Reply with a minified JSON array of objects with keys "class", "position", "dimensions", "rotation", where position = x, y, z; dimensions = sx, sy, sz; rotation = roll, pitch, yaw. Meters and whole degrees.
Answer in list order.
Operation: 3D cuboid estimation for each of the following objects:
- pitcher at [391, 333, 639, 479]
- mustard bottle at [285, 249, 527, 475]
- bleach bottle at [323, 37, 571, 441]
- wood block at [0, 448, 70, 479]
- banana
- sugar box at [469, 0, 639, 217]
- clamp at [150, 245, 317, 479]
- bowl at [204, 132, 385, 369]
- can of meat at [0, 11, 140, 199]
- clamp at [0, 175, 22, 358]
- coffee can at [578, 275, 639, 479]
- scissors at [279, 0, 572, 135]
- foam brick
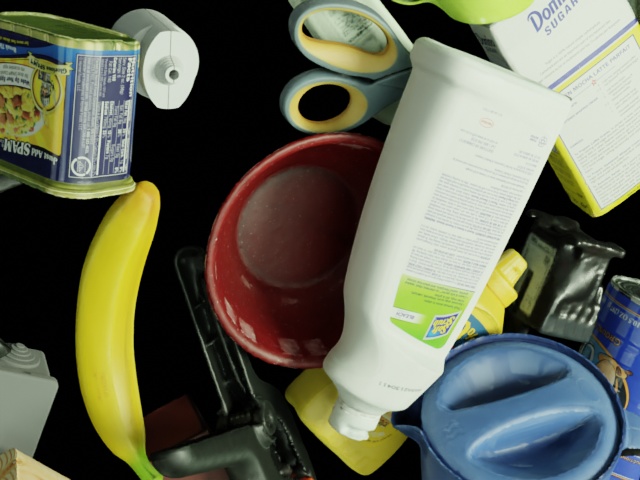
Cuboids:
[{"class":"pitcher","position":[0.144,0.193,0.765],"dimensions":[0.144,0.149,0.243],"rotation":[-30,140,-24]},{"class":"mustard bottle","position":[0.072,0.077,0.763],"dimensions":[0.191,0.058,0.096],"rotation":[-43,124,-1]},{"class":"bleach bottle","position":[0.059,0.010,0.664],"dimensions":[0.102,0.068,0.251],"rotation":[16,106,-27]},{"class":"wood block","position":[-0.154,0.227,0.680],"dimensions":[0.091,0.090,0.206],"rotation":[-31,134,15]},{"class":"banana","position":[-0.125,0.056,0.675],"dimensions":[0.037,0.070,0.198],"rotation":[-27,121,-59]},{"class":"sugar box","position":[0.182,-0.109,0.737],"dimensions":[0.093,0.048,0.176],"rotation":[-37,117,-1]},{"class":"clamp","position":[-0.052,0.113,0.711],"dimensions":[0.036,0.164,0.210],"rotation":[-14,143,17]},{"class":"bowl","position":[-0.005,0.001,0.701],"dimensions":[0.162,0.055,0.162],"rotation":[-8,114,-20]},{"class":"can of meat","position":[-0.147,-0.077,0.589],"dimensions":[0.057,0.102,0.084],"rotation":[-13,117,-50]},{"class":"clamp","position":[-0.245,-0.008,0.612],"dimensions":[0.171,0.039,0.120],"rotation":[19,80,-23]},{"class":"coffee can","position":[0.244,0.112,0.820],"dimensions":[0.102,0.103,0.140],"rotation":[14,105,-26]},{"class":"scissors","position":[0.060,-0.089,0.679],"dimensions":[0.201,0.016,0.096],"rotation":[21,115,-27]},{"class":"foam brick","position":[-0.091,0.157,0.737],"dimensions":[0.053,0.051,0.078],"rotation":[-28,119,-10]}]
